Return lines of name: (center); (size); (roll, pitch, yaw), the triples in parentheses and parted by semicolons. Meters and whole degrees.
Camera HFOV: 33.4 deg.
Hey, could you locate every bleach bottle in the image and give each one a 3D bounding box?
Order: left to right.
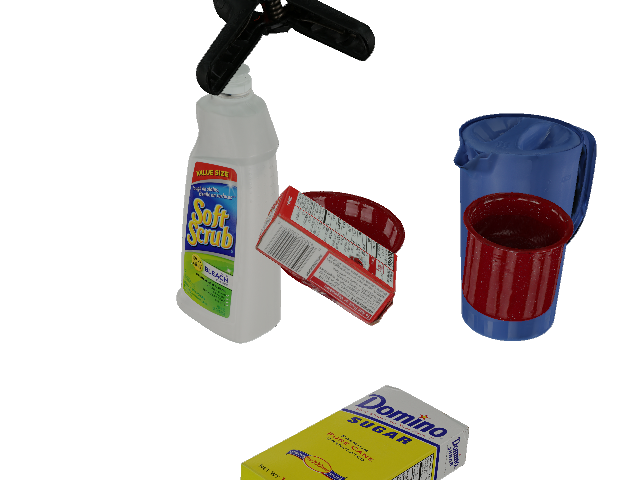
bleach bottle: (-0.080, -0.036, 0.923); (0.103, 0.251, 0.067); (29, 42, 35)

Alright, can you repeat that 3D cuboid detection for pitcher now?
pitcher: (0.227, -0.016, 1.206); (0.149, 0.243, 0.145); (5, 27, 13)

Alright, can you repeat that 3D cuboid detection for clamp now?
clamp: (-0.025, -0.165, 0.758); (0.120, 0.039, 0.171); (-3, 45, 1)

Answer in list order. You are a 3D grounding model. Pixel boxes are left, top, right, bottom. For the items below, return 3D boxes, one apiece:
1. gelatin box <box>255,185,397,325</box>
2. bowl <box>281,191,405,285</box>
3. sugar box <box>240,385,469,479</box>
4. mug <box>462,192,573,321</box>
gelatin box: (0.006, 0.008, 0.672); (0.089, 0.030, 0.073); (34, 17, -7)
bowl: (0.010, 0.007, 1.177); (0.162, 0.055, 0.162); (3, 33, -2)
sugar box: (0.030, 0.179, 0.861); (0.093, 0.048, 0.175); (24, 34, 38)
mug: (0.167, 0.009, 0.937); (0.093, 0.081, 0.117); (1, 35, -1)
